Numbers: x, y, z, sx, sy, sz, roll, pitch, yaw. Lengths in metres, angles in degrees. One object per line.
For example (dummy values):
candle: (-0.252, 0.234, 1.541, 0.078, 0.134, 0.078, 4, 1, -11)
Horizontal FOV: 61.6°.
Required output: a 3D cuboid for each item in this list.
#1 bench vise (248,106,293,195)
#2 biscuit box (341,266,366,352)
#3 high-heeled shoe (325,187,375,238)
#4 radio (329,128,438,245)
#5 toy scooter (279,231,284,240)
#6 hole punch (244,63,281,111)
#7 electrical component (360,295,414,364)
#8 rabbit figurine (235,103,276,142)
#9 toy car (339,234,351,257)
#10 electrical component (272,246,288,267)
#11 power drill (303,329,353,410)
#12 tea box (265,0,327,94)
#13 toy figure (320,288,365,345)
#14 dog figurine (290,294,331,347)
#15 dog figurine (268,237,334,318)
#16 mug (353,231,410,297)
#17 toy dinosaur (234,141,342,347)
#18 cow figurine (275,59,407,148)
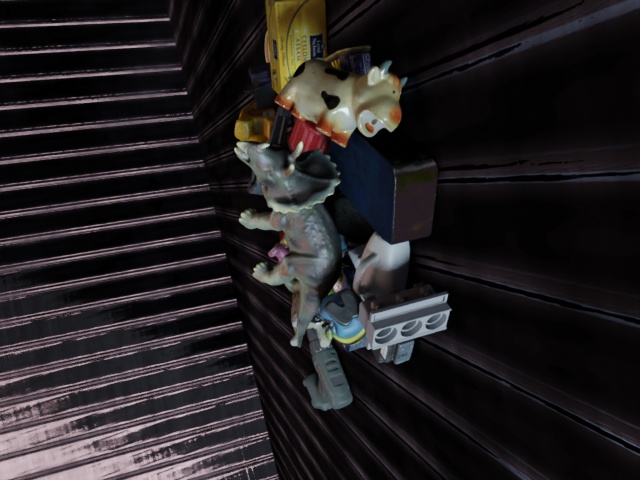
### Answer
bench vise: (-0.105, -0.215, 1.286, 0.224, 0.129, 0.240, -124, 45, -70)
biscuit box: (0.076, 0.136, 1.069, 0.202, 0.063, 0.059, 94, 156, -44)
high-heeled shoe: (0.065, -0.082, 0.980, 0.249, 0.145, 0.086, 22, 133, 34)
radio: (0.089, -0.107, 0.827, 0.230, 0.073, 0.130, -127, 29, -48)
toy scooter: (-0.071, -0.054, 1.359, 0.135, 0.075, 0.183, -122, 28, -45)
hole punch: (-0.091, -0.338, 1.121, 0.116, 0.142, 0.092, 135, 124, -83)
electrical component: (0.118, 0.152, 0.960, 0.114, 0.058, 0.134, 92, 156, -46)
rabbit figurine: (-0.169, -0.265, 1.423, 0.162, 0.122, 0.173, -119, 21, -52)
toy car: (-0.002, -0.003, 1.057, 0.103, 0.109, 0.162, -64, 5, 2)
electrical component: (-0.072, 0.046, 1.284, 0.045, 0.102, 0.078, 40, 150, -18)
power drill: (0.010, 0.351, 1.437, 0.232, 0.086, 0.207, 63, 151, 29)
tea box: (-0.042, -0.359, 0.992, 0.068, 0.098, 0.169, -127, 27, -53)
toy figure: (0.041, 0.132, 0.901, 0.180, 0.082, 0.089, 89, 169, -77)
dog figurine: (-0.024, 0.149, 1.341, 0.191, 0.121, 0.172, -103, 34, -49)
dog figurine: (-0.002, 0.068, 1.195, 0.108, 0.191, 0.219, -33, 98, 37)
mug: (0.096, 0.037, 0.865, 0.081, 0.109, 0.107, 35, 126, 42)
toy dinosaur: (-0.025, 0.006, 0.922, 0.192, 0.131, 0.404, -2, 114, 45)
cow figurine: (0.038, -0.204, 0.766, 0.195, 0.085, 0.127, 36, 101, 36)
